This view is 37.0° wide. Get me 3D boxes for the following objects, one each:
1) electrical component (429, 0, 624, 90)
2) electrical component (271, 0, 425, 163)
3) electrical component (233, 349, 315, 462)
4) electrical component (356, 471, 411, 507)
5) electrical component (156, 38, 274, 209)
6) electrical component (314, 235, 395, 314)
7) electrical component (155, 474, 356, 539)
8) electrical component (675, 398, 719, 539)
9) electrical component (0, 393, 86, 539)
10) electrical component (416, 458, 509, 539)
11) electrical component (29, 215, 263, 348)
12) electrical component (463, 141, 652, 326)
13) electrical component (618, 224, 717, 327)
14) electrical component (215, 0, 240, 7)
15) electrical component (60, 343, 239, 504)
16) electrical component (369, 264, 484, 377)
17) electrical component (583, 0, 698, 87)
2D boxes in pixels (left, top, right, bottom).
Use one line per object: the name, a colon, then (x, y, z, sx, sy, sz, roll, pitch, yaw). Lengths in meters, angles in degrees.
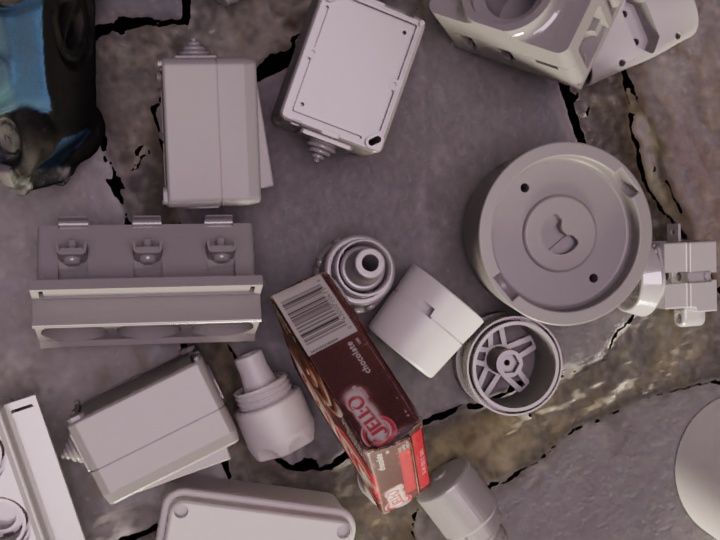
electrical component: (0.115, -0.196, 0.626, 0.089, 0.062, 0.150, 25, 88, 25)
electrical component: (-0.011, -0.108, 0.627, 0.062, 0.061, 0.096, 19, 89, -12)
electrical component: (-0.055, 0.078, 0.639, 0.043, 0.043, 0.062, -23, 96, -9)
electrical component: (0.019, 0.127, 0.647, 0.035, 0.061, 0.035, -1, 93, -11)
electrical component: (-0.084, -0.084, 0.614, 0.061, 0.062, 0.096, -3, 94, -11)
electrical component: (0.000, 0.000, 0.633, 0.048, 0.062, 0.048, 1, 82, -11)
electrical component: (-0.065, 0.169, 0.635, 0.113, 0.057, 0.078, 10, 91, -12)
electrical component: (0.263, 0.138, 0.707, 0.099, 0.064, 0.099, -4, 108, -13)
electrical component: (-0.200, 0.137, 0.603, 0.079, 0.063, 0.121, -18, 97, -10)
electrical component: (0.069, 0.154, 0.669, 0.040, 0.040, 0.078, -38, 99, -7)
electrical component: (-0.120, 0.007, 0.610, 0.121, 0.078, 0.063, -1, 72, -11)
electrical component: (0.115, -0.023, 0.657, 0.108, 0.060, 0.108, -1, 93, -11)
electrical component: (0.192, 0.004, 0.683, 0.055, 0.048, 0.066, -3, 94, -18)
electrical component: (-0.070, -0.185, 0.619, 0.055, 0.045, 0.045, -45, 100, -5)
electrical component: (-0.122, 0.093, 0.616, 0.096, 0.062, 0.061, -26, 98, -9)
electrical component: (0.039, 0.032, 0.649, 0.055, 0.055, 0.047, 39, 89, -11)
electrical component: (0.158, -0.165, 0.666, 0.077, 0.043, 0.079, -26, 98, -9)
